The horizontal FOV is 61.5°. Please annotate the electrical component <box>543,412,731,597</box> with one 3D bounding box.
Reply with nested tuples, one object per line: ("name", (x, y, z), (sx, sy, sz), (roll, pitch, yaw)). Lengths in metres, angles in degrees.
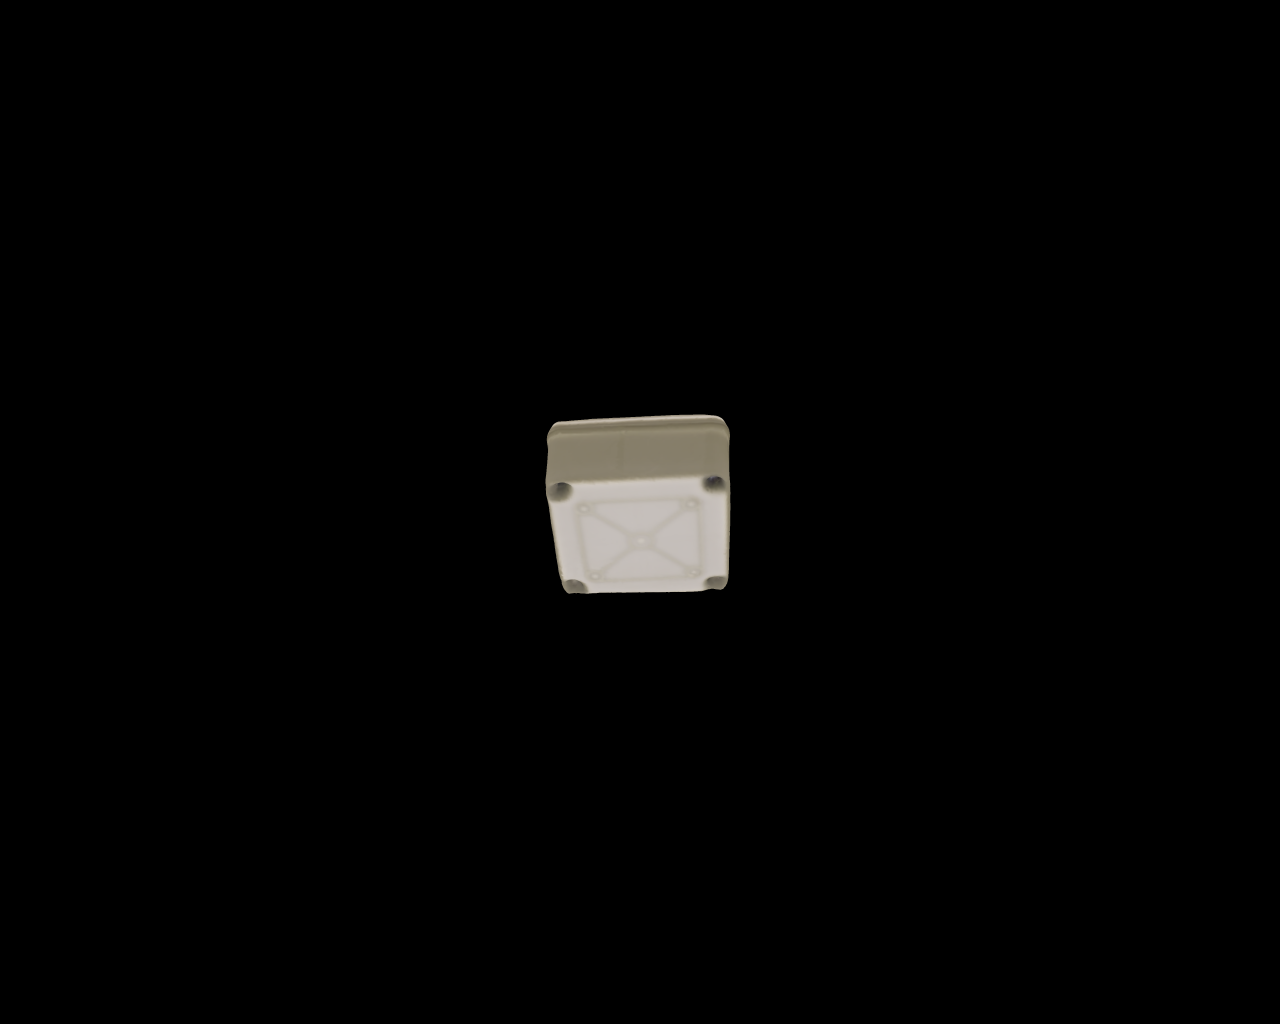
("electrical component", (0.001, -0.003, 0.650), (0.109, 0.056, 0.108), (-2, -43, 2))
